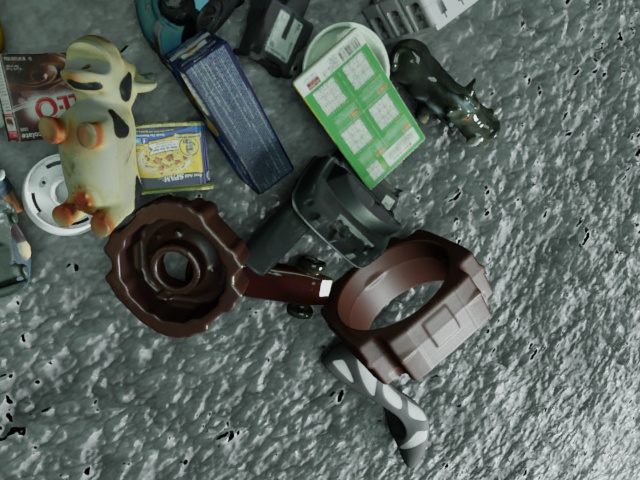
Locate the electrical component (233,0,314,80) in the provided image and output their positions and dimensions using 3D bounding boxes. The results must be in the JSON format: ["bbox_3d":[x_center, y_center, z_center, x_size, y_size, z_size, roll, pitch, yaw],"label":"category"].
[{"bbox_3d":[-0.051,-0.271,0.671,0.074,0.048,0.119,15,98,-41],"label":"electrical component"}]

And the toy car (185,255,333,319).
[{"bbox_3d":[-0.083,0.054,0.743,0.202,0.053,0.089,9,103,-17],"label":"toy car"}]

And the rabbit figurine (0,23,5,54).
[{"bbox_3d":[-0.385,-0.250,0.525,0.122,0.163,0.173,-51,132,-16],"label":"rabbit figurine"}]

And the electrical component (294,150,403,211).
[{"bbox_3d":[0.034,-0.059,0.757,0.134,0.058,0.115,34,87,-23],"label":"electrical component"}]

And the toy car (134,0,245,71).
[{"bbox_3d":[-0.158,-0.286,0.613,0.103,0.109,0.161,35,80,1],"label":"toy car"}]

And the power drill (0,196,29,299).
[{"bbox_3d":[-0.426,0.029,0.573,0.207,0.086,0.231,-2,98,15],"label":"power drill"}]

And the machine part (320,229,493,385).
[{"bbox_3d":[0.117,0.087,0.742,0.201,0.202,0.087,-39,116,-8],"label":"machine part"}]

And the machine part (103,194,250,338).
[{"bbox_3d":[-0.175,0.032,0.667,0.179,0.056,0.179,2,108,8],"label":"machine part"}]

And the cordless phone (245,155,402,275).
[{"bbox_3d":[-0.001,-0.002,0.695,0.184,0.089,0.146,-45,114,7],"label":"cordless phone"}]

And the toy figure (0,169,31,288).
[{"bbox_3d":[-0.374,-0.017,0.619,0.064,0.058,0.154,-8,100,-24],"label":"toy figure"}]

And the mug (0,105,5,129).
[{"bbox_3d":[-0.400,-0.147,0.571,0.107,0.081,0.109,-21,105,-32],"label":"mug"}]

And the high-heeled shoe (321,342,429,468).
[{"bbox_3d":[0.085,0.266,0.842,0.145,0.086,0.248,-11,102,-13],"label":"high-heeled shoe"}]

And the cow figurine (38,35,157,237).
[{"bbox_3d":[-0.231,-0.116,0.578,0.086,0.127,0.194,8,115,10],"label":"cow figurine"}]

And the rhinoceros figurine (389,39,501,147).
[{"bbox_3d":[0.172,-0.205,0.745,0.190,0.112,0.073,38,85,-16],"label":"rhinoceros figurine"}]

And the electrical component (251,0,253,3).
[{"bbox_3d":[-0.045,-0.325,0.667,0.063,0.021,0.094,9,140,-44],"label":"electrical component"}]

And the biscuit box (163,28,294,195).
[{"bbox_3d":[-0.103,-0.144,0.642,0.063,0.059,0.202,-39,138,-9],"label":"biscuit box"}]
